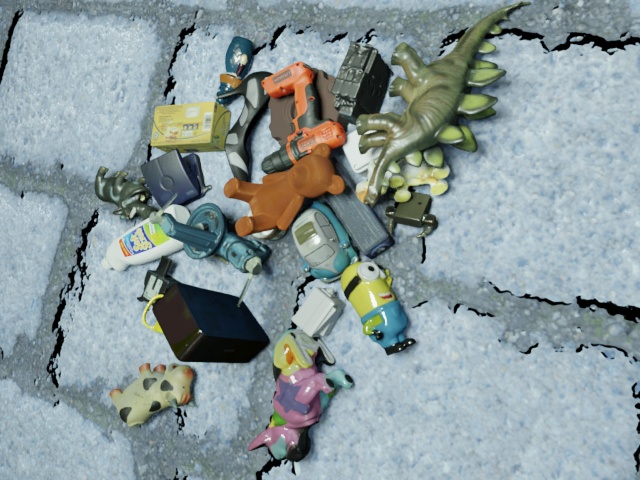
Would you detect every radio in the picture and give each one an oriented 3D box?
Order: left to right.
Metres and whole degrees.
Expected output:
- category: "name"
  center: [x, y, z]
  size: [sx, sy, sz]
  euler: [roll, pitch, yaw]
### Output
- category: "radio"
  center: [-0.204, 0.162, 1.024]
  size: [0.073, 0.229, 0.131]
  euler: [-44, 63, 9]

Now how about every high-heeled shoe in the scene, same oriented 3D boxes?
- category: "high-heeled shoe"
  center: [-0.134, -0.234, 1.151]
  size: [0.145, 0.086, 0.248]
  euler: [-12, 89, 1]

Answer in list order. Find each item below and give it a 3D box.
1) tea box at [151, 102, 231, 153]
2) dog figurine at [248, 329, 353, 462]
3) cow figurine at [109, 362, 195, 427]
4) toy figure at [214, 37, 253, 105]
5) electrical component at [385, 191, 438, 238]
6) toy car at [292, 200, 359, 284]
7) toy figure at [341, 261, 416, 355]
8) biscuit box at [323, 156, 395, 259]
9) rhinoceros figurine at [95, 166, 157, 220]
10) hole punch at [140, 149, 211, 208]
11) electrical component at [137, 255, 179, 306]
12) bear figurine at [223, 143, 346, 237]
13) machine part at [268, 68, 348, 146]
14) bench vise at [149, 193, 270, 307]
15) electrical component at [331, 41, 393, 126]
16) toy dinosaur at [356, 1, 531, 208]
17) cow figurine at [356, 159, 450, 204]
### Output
- category: "tea box"
  center: [-0.293, -0.252, 1.216]
  size: [0.170, 0.068, 0.098]
  euler: [4, 83, 26]
- category: "dog figurine"
  center: [-0.060, 0.299, 1.006]
  size: [0.219, 0.108, 0.192]
  euler: [-48, 67, 14]
- category: "cow figurine"
  center: [-0.348, 0.329, 1.146]
  size: [0.195, 0.085, 0.127]
  euler: [-38, 63, 13]
- category: "toy figure"
  center: [-0.191, -0.370, 1.193]
  size: [0.058, 0.064, 0.154]
  euler: [17, 95, -12]
- category: "electrical component"
  center: [0.167, -0.047, 0.988]
  size: [0.102, 0.045, 0.078]
  euler: [8, 57, 23]
- category: "toy car"
  center: [-0.002, -0.003, 1.026]
  size: [0.109, 0.103, 0.162]
  euler: [-31, 73, 17]
- category: "toy figure"
  center: [0.100, 0.121, 0.972]
  size: [0.089, 0.082, 0.180]
  euler: [-29, 74, 16]
- category: "biscuit box"
  center: [0.062, -0.061, 1.026]
  size: [0.063, 0.059, 0.203]
  euler: [-36, 69, 12]
- category: "rhinoceros figurine"
  center: [-0.463, -0.105, 1.270]
  size: [0.191, 0.073, 0.112]
  euler: [24, 91, 26]
- category: "hole punch"
  center: [-0.328, -0.136, 1.206]
  size: [0.142, 0.092, 0.116]
  euler: [-20, 78, 17]
- category: "electrical component"
  center: [-0.354, 0.094, 1.203]
  size: [0.075, 0.047, 0.119]
  euler: [20, 90, 25]
- category: "bear figurine"
  center: [-0.061, -0.092, 0.979]
  size: [0.196, 0.132, 0.120]
  euler: [-30, 71, 37]
- category: "machine part"
  center: [-0.026, -0.261, 1.101]
  size: [0.180, 0.056, 0.179]
  euler: [-4, 82, 26]
- category: "bench vise"
  center: [-0.222, -0.001, 1.063]
  size: [0.129, 0.240, 0.224]
  euler: [-51, 50, 14]
- category: "electrical component"
  center: [0.079, -0.289, 1.024]
  size: [0.058, 0.114, 0.134]
  euler: [21, 91, 30]
- category: "toy dinosaur"
  center: [0.208, -0.252, 0.932]
  size: [0.199, 0.105, 0.471]
  euler: [26, 79, 17]
- category: "cow figurine"
  center: [0.144, -0.122, 0.976]
  size: [0.167, 0.068, 0.098]
  euler: [-10, 50, 7]
